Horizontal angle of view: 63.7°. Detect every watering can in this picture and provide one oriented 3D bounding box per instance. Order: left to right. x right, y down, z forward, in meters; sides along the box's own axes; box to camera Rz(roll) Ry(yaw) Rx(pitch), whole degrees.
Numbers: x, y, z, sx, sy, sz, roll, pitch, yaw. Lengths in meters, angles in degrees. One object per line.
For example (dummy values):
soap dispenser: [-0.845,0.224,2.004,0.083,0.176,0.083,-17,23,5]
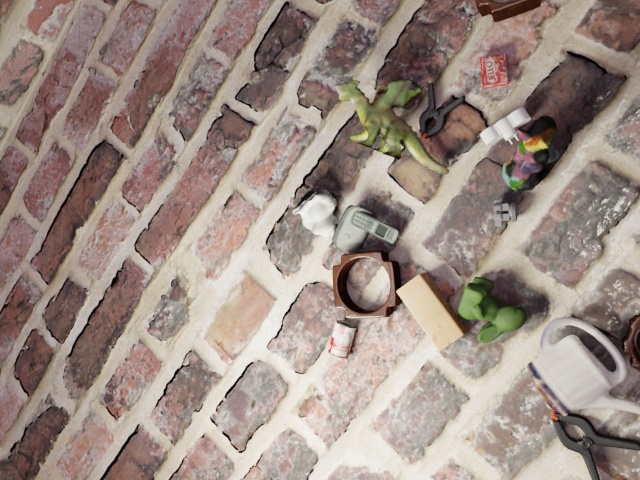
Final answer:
watering can: [0.684,0.369,1.314,0.222,0.104,0.352,-41,71,17]

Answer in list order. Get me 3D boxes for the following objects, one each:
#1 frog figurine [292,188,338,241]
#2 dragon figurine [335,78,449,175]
frog figurine: [0.005,-0.084,1.670,0.137,0.124,0.158,-45,107,7]
dragon figurine: [0.228,-0.369,1.549,0.411,0.122,0.242,21,95,7]
